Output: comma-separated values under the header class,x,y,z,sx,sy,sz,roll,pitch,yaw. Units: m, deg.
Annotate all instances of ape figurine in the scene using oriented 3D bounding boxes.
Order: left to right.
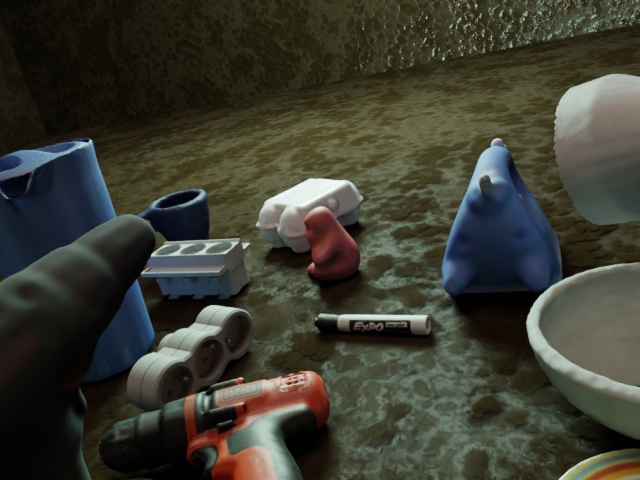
class,x,y,z,sx,sy,sz,roll,pitch,yaw
ape figurine,0.006,0.002,0.697,0.076,0.092,0.078,-5,24,20

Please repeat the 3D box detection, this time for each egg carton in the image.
class,x,y,z,sx,sy,sz,roll,pitch,yaw
egg carton,-0.013,-0.040,0.839,0.107,0.069,0.151,10,32,45

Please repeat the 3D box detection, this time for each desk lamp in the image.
class,x,y,z,sx,sy,sz,roll,pitch,yaw
desk lamp,0.296,-0.028,0.440,0.118,0.214,0.202,-30,28,-35

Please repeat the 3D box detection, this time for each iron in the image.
class,x,y,z,sx,sy,sz,roll,pitch,yaw
iron,0.195,-0.042,0.627,0.118,0.142,0.259,-4,24,22

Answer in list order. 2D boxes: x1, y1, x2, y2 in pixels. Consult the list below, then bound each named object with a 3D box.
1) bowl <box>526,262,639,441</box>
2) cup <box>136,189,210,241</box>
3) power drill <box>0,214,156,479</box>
class,x,y,z,sx,sy,sz,roll,pitch,yaw
bowl,0.231,0.084,0.393,0.167,0.075,0.167,-12,22,5
cup,-0.214,-0.014,0.861,0.118,0.095,0.091,-24,24,-23
power drill,-0.163,0.118,0.362,0.075,0.209,0.230,1,26,31
